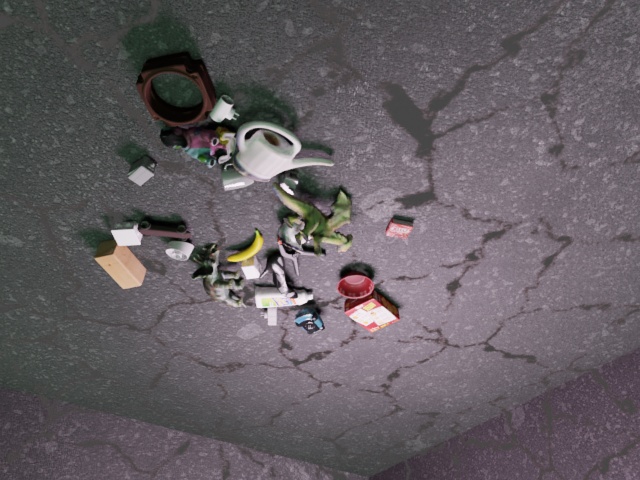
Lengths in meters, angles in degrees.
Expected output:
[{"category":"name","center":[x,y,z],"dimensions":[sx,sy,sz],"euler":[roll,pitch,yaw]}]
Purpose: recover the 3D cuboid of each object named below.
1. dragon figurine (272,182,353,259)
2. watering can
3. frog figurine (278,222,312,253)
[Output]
[{"category":"dragon figurine","center":[0.006,-0.094,1.873],"dimensions":[0.245,0.402,0.123],"euler":[-37,32,-18]},{"category":"watering can","center":[-0.139,-0.273,1.718],"dimensions":[0.345,0.106,0.221],"euler":[25,-48,-33]},{"category":"frog figurine","center":[-0.080,-0.046,1.971],"dimensions":[0.136,0.159,0.124],"euler":[32,1,-27]}]
